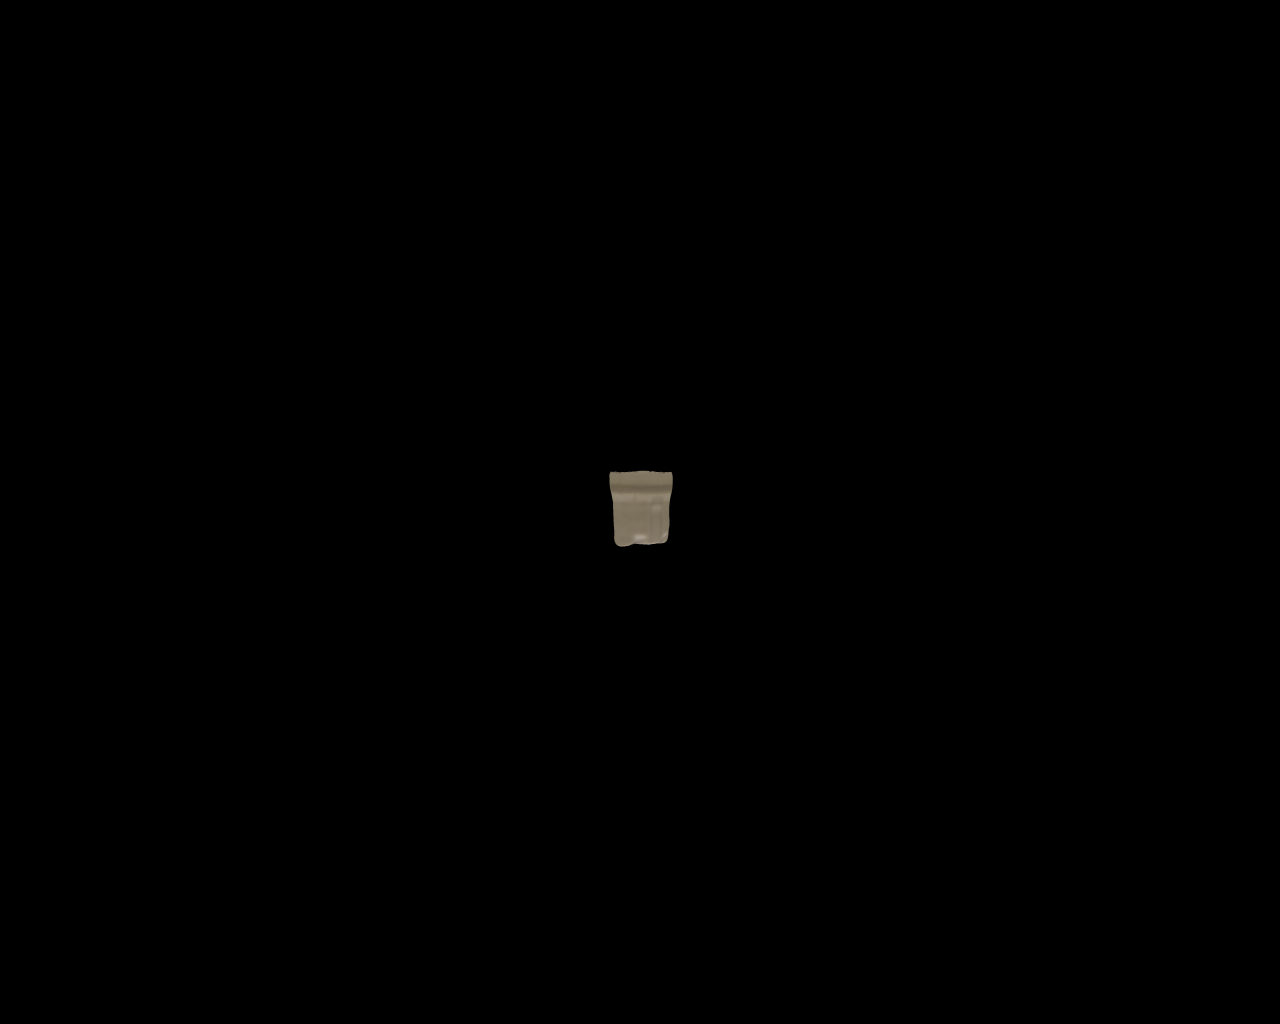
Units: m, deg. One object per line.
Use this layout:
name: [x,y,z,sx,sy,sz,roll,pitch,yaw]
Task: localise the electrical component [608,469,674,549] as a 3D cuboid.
electrical component: [0.001,-0.003,0.650,0.040,0.046,0.040,0,4,0]
